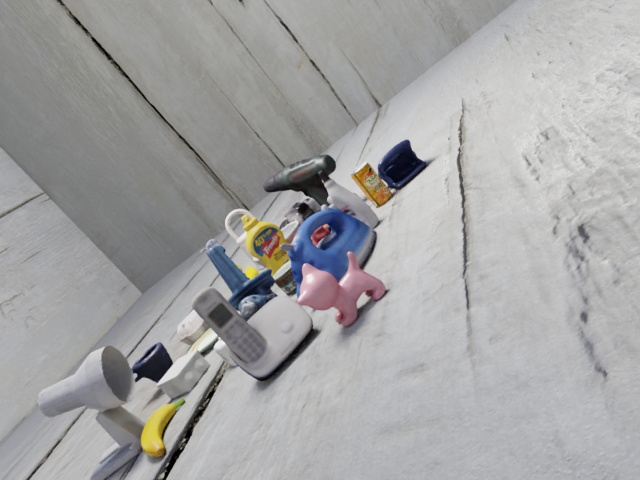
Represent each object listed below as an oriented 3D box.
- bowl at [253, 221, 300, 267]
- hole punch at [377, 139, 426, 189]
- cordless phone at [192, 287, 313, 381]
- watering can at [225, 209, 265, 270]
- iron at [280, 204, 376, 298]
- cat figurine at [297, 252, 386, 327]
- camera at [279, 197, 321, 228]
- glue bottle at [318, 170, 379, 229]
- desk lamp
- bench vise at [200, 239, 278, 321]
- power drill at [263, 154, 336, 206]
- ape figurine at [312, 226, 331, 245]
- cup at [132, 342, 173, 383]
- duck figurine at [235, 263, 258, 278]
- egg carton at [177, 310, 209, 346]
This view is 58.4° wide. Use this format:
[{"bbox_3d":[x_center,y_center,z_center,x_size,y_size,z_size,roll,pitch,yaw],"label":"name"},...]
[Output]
[{"bbox_3d":[-0.101,0.026,1.586,0.167,0.075,0.167,-38,12,10],"label":"bowl"},{"bbox_3d":[0.190,-0.188,1.425,0.109,0.091,0.101,-41,12,-5],"label":"hole punch"},{"bbox_3d":[-0.116,0.133,0.983,0.148,0.185,0.094,-45,13,-20],"label":"cordless phone"},{"bbox_3d":[-0.206,-0.013,1.756,0.101,0.194,0.172,-48,15,-32],"label":"watering can"},{"bbox_3d":[0.018,0.001,1.154,0.118,0.141,0.259,-30,16,41],"label":"iron"},{"bbox_3d":[0.023,0.075,0.926,0.128,0.118,0.067,-43,13,-10],"label":"cat figurine"},{"bbox_3d":[-0.060,-0.063,1.717,0.136,0.101,0.143,-27,18,46],"label":"camera"},{"bbox_3d":[0.053,-0.087,1.284,0.078,0.173,0.037,-29,17,42],"label":"glue bottle"},{"bbox_3d":[-0.437,0.342,1.143,0.203,0.214,0.118,-39,12,6],"label":"desk lamp"},{"bbox_3d":[-0.148,0.087,1.161,0.121,0.220,0.207,-43,13,-14],"label":"bench vise"},{"bbox_3d":[-0.023,-0.128,1.578,0.229,0.208,0.076,-32,15,35],"label":"power drill"},{"bbox_3d":[0.012,0.005,1.277,0.078,0.092,0.076,-47,14,-27],"label":"ape figurine"},{"bbox_3d":[-0.403,0.322,1.395,0.118,0.095,0.091,-44,13,-18],"label":"cup"},{"bbox_3d":[-0.234,0.104,1.683,0.077,0.086,0.105,-30,16,41],"label":"duck figurine"},{"bbox_3d":[-0.320,0.221,1.567,0.107,0.069,0.150,-26,18,48],"label":"egg carton"}]
